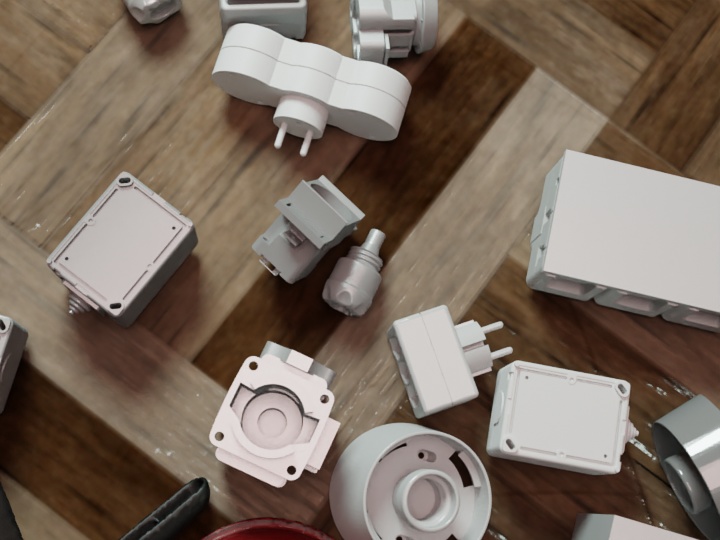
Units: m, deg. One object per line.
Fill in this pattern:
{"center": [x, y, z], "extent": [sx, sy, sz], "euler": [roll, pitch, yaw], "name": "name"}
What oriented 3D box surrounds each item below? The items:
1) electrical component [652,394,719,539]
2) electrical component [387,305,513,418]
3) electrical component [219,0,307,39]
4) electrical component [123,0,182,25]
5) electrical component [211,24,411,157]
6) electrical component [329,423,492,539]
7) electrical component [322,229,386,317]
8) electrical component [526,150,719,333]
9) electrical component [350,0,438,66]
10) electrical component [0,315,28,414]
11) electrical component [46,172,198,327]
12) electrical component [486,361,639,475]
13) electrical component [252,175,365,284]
{"center": [0.240, 0.132, 0.715], "extent": [0.064, 0.099, 0.099], "euler": [-25, 81, -3], "name": "electrical component"}
{"center": [0.066, 0.058, 0.739], "extent": [0.077, 0.047, 0.065], "euler": [-18, 80, -8], "name": "electrical component"}
{"center": [-0.072, -0.221, 0.779], "extent": [0.062, 0.061, 0.096], "euler": [-3, 79, -5], "name": "electrical component"}
{"center": [-0.158, -0.213, 0.779], "extent": [0.043, 0.043, 0.062], "euler": [-32, 82, -10], "name": "electrical component"}
{"center": [-0.039, -0.117, 0.764], "extent": [0.138, 0.052, 0.073], "euler": [17, 77, -2], "name": "electrical component"}
{"center": [0.036, 0.152, 0.721], "extent": [0.099, 0.064, 0.099], "euler": [3, 82, -18], "name": "electrical component"}
{"center": [0.000, 0.000, 0.753], "extent": [0.035, 0.035, 0.061], "euler": [26, 75, 1], "name": "electrical component"}
{"center": [0.202, -0.018, 0.759], "extent": [0.150, 0.061, 0.089], "euler": [13, 77, -2], "name": "electrical component"}
{"center": [0.024, -0.186, 0.781], "extent": [0.057, 0.058, 0.078], "euler": [-3, 64, -7], "name": "electrical component"}
{"center": [-0.275, 0.053, 0.705], "extent": [0.096, 0.061, 0.061], "euler": [15, 77, -1], "name": "electrical component"}
{"center": [-0.162, -0.007, 0.726], "extent": [0.062, 0.061, 0.096], "euler": [37, 78, 3], "name": "electrical component"}
{"center": [0.139, 0.103, 0.729], "extent": [0.096, 0.061, 0.061], "euler": [11, 78, -2], "name": "electrical component"}
{"center": [-0.037, -0.026, 0.736], "extent": [0.042, 0.081, 0.063], "euler": [43, 107, 6], "name": "electrical component"}
